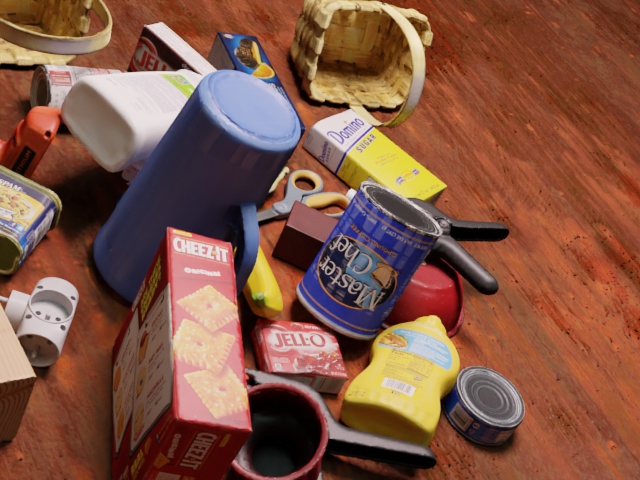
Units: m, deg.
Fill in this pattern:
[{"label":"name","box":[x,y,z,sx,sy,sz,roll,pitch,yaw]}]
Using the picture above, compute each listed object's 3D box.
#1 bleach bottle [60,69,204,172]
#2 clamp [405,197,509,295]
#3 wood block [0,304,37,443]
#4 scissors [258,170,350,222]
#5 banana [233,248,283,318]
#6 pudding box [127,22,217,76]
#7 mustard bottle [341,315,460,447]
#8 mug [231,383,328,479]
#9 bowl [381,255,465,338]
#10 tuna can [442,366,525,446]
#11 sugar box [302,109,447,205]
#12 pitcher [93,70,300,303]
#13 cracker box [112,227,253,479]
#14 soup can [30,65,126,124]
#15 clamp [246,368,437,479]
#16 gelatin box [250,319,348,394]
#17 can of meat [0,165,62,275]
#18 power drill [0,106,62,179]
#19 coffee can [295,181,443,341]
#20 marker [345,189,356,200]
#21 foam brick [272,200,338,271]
[{"label":"bleach bottle","box":[-0.168,-0.141,1.176,0.102,0.068,0.250,46,27,11]},{"label":"clamp","box":[0.147,-0.010,1.259,0.171,0.039,0.120,31,35,5]},{"label":"wood block","box":[-0.331,0.073,0.913,0.090,0.090,0.206,-8,49,-39]},{"label":"scissors","box":[-0.052,-0.049,1.294,0.201,0.016,0.096,-3,45,-34]},{"label":"banana","box":[-0.073,0.028,1.150,0.037,0.069,0.198,-17,36,-9]},{"label":"pudding box","box":[-0.185,-0.202,1.327,0.113,0.090,0.039,40,38,14]},{"label":"mustard bottle","box":[0.096,0.138,1.129,0.096,0.058,0.191,17,35,13]},{"label":"mug","box":[-0.049,0.178,0.941,0.117,0.081,0.093,31,62,18]},{"label":"bowl","box":[0.109,0.042,1.256,0.162,0.055,0.162,17,38,-14]},{"label":"tuna can","box":[0.178,0.179,1.156,0.086,0.034,0.086,17,38,-15]},{"label":"sugar box","box":[0.071,-0.098,1.404,0.176,0.048,0.093,42,40,16]},{"label":"pitcher","box":[-0.114,-0.039,1.054,0.149,0.243,0.145,29,37,-11]},{"label":"cracker box","box":[-0.124,0.123,0.923,0.072,0.164,0.214,14,39,-22]},{"label":"soup can","box":[-0.279,-0.168,1.246,0.102,0.069,0.068,-1,46,-32]},{"label":"clamp","box":[0.000,0.191,1.020,0.164,0.036,0.210,-27,61,-38]},{"label":"gelatin box","box":[-0.022,0.119,1.102,0.089,0.030,0.073,9,40,-25]},{"label":"can of meat","box":[-0.322,-0.023,1.058,0.102,0.058,0.083,26,39,-2]},{"label":"power drill","box":[-0.362,-0.138,1.079,0.187,0.185,0.057,27,36,-18]},{"label":"coffee can","box":[0.052,0.022,1.149,0.102,0.140,0.103,28,17,-10]},{"label":"marker","box":[0.084,-0.024,1.346,0.121,0.020,0.020,35,37,9]},{"label":"foam brick","box":[-0.008,0.002,1.232,0.078,0.051,0.053,26,38,-3]}]
